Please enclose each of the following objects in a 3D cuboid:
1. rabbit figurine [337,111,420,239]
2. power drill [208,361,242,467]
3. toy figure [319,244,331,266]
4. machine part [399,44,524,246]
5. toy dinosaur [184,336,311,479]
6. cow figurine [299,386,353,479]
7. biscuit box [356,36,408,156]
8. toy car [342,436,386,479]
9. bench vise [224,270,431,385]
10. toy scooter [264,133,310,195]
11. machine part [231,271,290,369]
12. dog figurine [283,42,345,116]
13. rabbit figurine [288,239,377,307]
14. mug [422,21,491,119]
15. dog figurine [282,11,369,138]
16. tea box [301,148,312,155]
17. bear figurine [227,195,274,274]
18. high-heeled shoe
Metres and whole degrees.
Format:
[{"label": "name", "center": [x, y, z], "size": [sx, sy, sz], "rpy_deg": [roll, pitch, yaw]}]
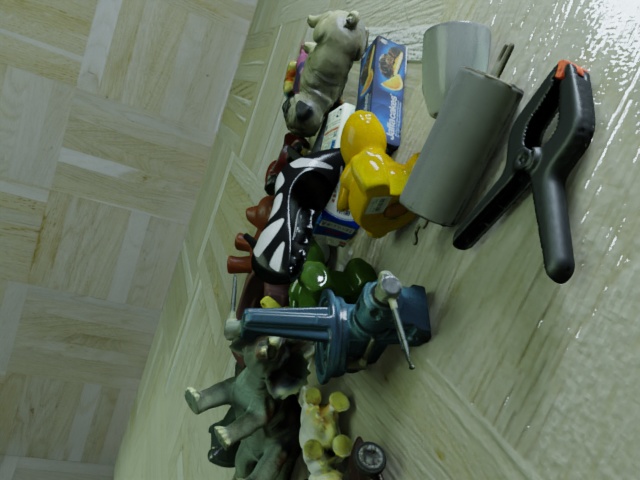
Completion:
[{"label": "rabbit figurine", "center": [0.079, -0.100, 0.759], "size": [0.162, 0.122, 0.173], "rpy_deg": [99, 155, -59]}, {"label": "power drill", "center": [-0.162, 0.364, 1.087], "size": [0.232, 0.086, 0.207], "rpy_deg": [-107, 35, -57]}, {"label": "toy figure", "center": [-0.002, -0.002, 0.966], "size": [0.058, 0.064, 0.154], "rpy_deg": [5, 73, 32]}, {"label": "machine part", "center": [0.159, -0.104, 0.615], "size": [0.079, 0.079, 0.243], "rpy_deg": [-118, 46, -61]}, {"label": "toy dinosaur", "center": [-0.082, 0.290, 0.845], "size": [0.131, 0.192, 0.404], "rpy_deg": [24, 133, 45]}, {"label": "cow figurine", "center": [0.003, 0.295, 0.732], "size": [0.167, 0.068, 0.098], "rpy_deg": [-93, 13, -47]}, {"label": "biscuit box", "center": [0.098, -0.229, 0.875], "size": [0.063, 0.059, 0.202], "rpy_deg": [144, 137, -59]}, {"label": "toy car", "center": [0.061, 0.322, 0.595], "size": [0.202, 0.053, 0.089], "rpy_deg": [-95, 9, -45]}, {"label": "bench vise", "center": [0.005, 0.106, 0.656], "size": [0.223, 0.241, 0.129], "rpy_deg": [114, 158, -66]}, {"label": "toy scooter", "center": [-0.071, -0.189, 1.251], "size": [0.184, 0.075, 0.135], "rpy_deg": [128, 156, -48]}, {"label": "machine part", "center": [-0.106, 0.155, 1.083], "size": [0.201, 0.087, 0.201], "rpy_deg": [-159, 85, -70]}, {"label": "dog figurine", "center": [-0.010, -0.302, 1.137], "size": [0.191, 0.108, 0.219], "rpy_deg": [-48, 36, 48]}, {"label": "rabbit figurine", "center": [0.000, 0.066, 0.844], "size": [0.170, 0.121, 0.158], "rpy_deg": [-125, 30, -45]}, {"label": "mug", "center": [0.160, -0.204, 0.677], "size": [0.110, 0.081, 0.107], "rpy_deg": [-1, 84, 63]}, {"label": "dog figurine", "center": [0.009, -0.285, 0.937], "size": [0.172, 0.121, 0.190], "rpy_deg": [113, 174, -67]}, {"label": "tea box", "center": [-0.027, -0.084, 1.075], "size": [0.098, 0.068, 0.169], "rpy_deg": [138, 141, -58]}, {"label": "bear figurine", "center": [-0.133, -0.020, 1.169], "size": [0.120, 0.132, 0.195], "rpy_deg": [-80, -4, -47]}, {"label": "high-heeled shoe", "center": [-0.012, -0.043, 0.780], "size": [0.249, 0.086, 0.145], "rpy_deg": [-45, 41, -11]}]
